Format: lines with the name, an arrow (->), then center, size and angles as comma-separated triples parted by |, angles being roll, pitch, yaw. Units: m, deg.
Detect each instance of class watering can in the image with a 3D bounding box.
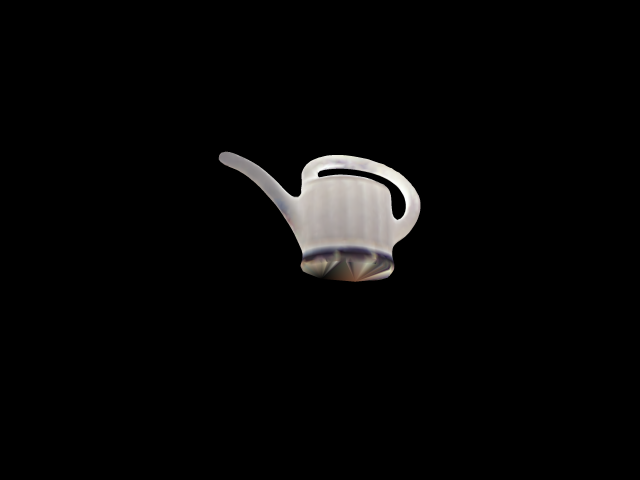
watering can -> 0.003, -0.043, 0.850 | 0.347, 0.228, 0.102 | 4, -24, -10
